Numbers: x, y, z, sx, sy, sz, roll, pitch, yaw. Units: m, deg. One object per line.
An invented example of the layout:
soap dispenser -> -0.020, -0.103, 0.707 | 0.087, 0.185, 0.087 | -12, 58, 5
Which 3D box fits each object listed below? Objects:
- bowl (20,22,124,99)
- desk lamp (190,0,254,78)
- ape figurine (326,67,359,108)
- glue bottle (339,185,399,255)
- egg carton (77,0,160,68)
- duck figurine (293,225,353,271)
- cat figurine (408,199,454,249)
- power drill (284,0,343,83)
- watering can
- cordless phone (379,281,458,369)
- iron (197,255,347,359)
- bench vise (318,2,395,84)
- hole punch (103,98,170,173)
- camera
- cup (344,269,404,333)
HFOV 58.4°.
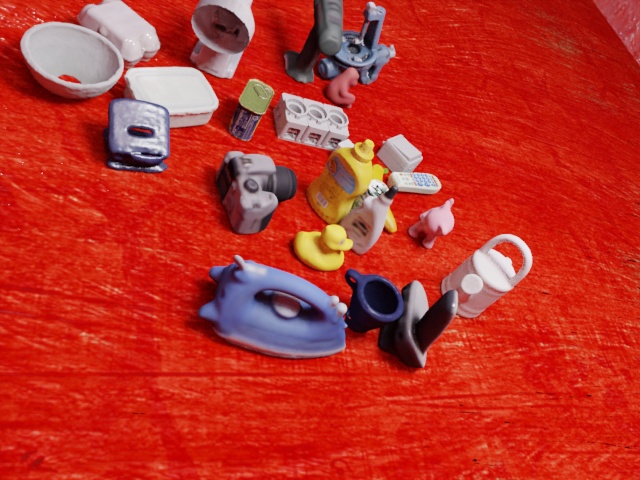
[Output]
bowl -> -0.442, -0.306, 1.020 | 0.168, 0.074, 0.167 | 17, 48, -20
desk lamp -> -0.197, -0.446, 1.189 | 0.118, 0.213, 0.203 | 23, 46, -14
ape figurine -> 0.062, -0.374, 1.379 | 0.076, 0.092, 0.078 | 19, 47, -18
glue bottle -> 0.097, -0.046, 1.077 | 0.078, 0.173, 0.037 | 41, 44, 4
egg carton -> -0.399, -0.412, 1.138 | 0.150, 0.069, 0.107 | 39, 44, 1
duck figurine -> 0.010, 0.004, 1.043 | 0.105, 0.086, 0.077 | 21, 46, -16
cat figurine -> 0.250, -0.044, 1.210 | 0.067, 0.117, 0.128 | 40, 44, 3
power drill -> -0.010, -0.487, 1.342 | 0.076, 0.208, 0.229 | 9, 51, -26
watering can -> 0.328, 0.069, 1.113 | 0.101, 0.193, 0.173 | 37, 44, 0
cordless phone -> 0.189, 0.122, 0.988 | 0.094, 0.185, 0.147 | 24, 46, -13
iron -> -0.047, 0.101, 0.889 | 0.259, 0.141, 0.118 | 20, 47, -17
bench vise -> 0.112, -0.495, 1.417 | 0.121, 0.219, 0.208 | 46, 45, 9
hole punch -> -0.311, -0.179, 0.987 | 0.109, 0.091, 0.101 | 1, 55, -31
camera -> -0.103, -0.096, 1.044 | 0.137, 0.100, 0.143 | -3, 57, -34
cup -> 0.074, 0.111, 0.990 | 0.117, 0.095, 0.092 | 43, 45, 6
